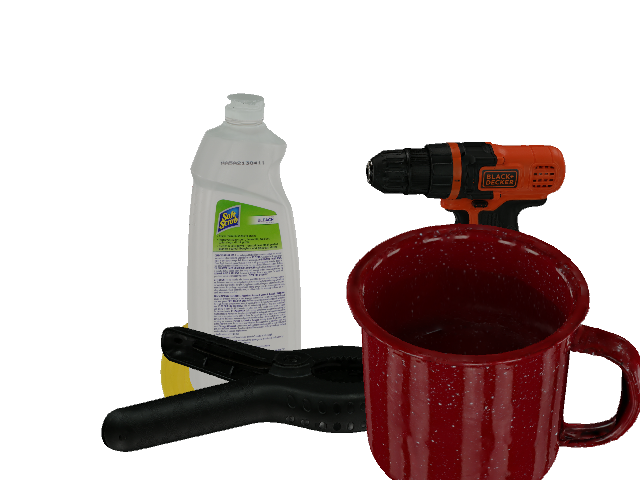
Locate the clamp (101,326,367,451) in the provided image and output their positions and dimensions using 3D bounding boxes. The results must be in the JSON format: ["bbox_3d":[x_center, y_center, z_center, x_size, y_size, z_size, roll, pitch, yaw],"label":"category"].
[{"bbox_3d":[-0.023,0.089,0.684,0.210,0.036,0.164,-1,16,-2],"label":"clamp"}]

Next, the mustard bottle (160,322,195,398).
[{"bbox_3d":[-0.089,0.102,1.104,0.058,0.096,0.191,13,27,24],"label":"mustard bottle"}]

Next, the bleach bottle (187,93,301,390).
[{"bbox_3d":[-0.058,0.006,0.879,0.102,0.251,0.068,-4,20,-20],"label":"bleach bottle"}]

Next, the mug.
[{"bbox_3d":[0.070,0.053,0.429,0.117,0.081,0.093,7,34,17],"label":"mug"}]

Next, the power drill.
[{"bbox_3d":[0.131,-0.002,1.004,0.184,0.188,0.057,-1,25,-5],"label":"power drill"}]
